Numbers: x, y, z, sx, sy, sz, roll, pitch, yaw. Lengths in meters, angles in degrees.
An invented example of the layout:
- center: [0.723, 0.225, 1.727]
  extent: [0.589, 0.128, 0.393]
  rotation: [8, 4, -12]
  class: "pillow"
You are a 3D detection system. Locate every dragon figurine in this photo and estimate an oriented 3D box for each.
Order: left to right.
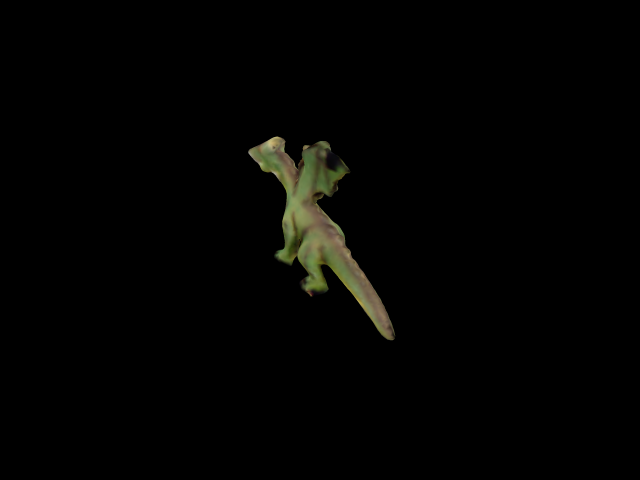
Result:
- center: [0.003, -0.043, 0.850]
  extent: [0.123, 0.237, 0.416]
  rotation: [-25, 46, -27]
  class: "dragon figurine"
